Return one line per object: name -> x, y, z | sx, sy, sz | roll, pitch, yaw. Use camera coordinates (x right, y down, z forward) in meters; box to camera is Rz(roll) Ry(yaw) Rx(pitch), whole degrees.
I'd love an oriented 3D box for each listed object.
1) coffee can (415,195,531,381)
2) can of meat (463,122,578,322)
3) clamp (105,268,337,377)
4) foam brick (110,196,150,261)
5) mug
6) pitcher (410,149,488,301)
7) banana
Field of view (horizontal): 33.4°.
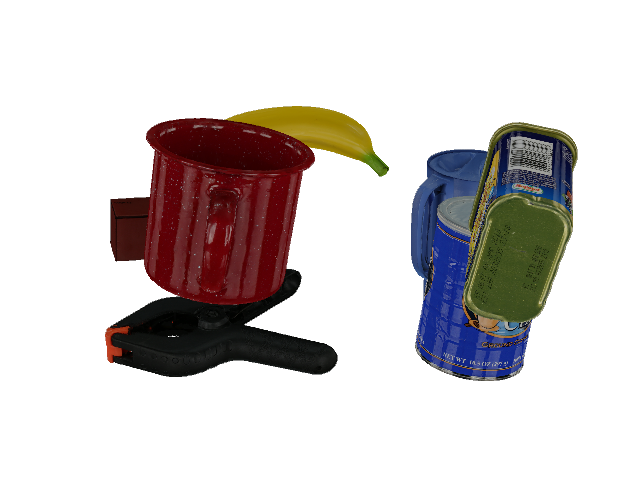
coffee can -> 0.147, 0.042, 0.973 | 0.103, 0.140, 0.103 | 6, 22, -3
can of meat -> 0.127, -0.010, 0.681 | 0.057, 0.102, 0.084 | 13, 38, 4
clamp -> -0.078, 0.063, 0.826 | 0.171, 0.039, 0.120 | 0, 27, -8
foam brick -> -0.182, -0.014, 1.131 | 0.078, 0.051, 0.053 | -3, 24, -16
mug -> -0.054, -0.012, 0.588 | 0.093, 0.081, 0.117 | 7, 22, -8
pitcher -> 0.194, 0.007, 1.452 | 0.149, 0.243, 0.145 | 4, 23, 4
banana -> -0.033, -0.092, 0.966 | 0.197, 0.070, 0.037 | -2, -42, -21
